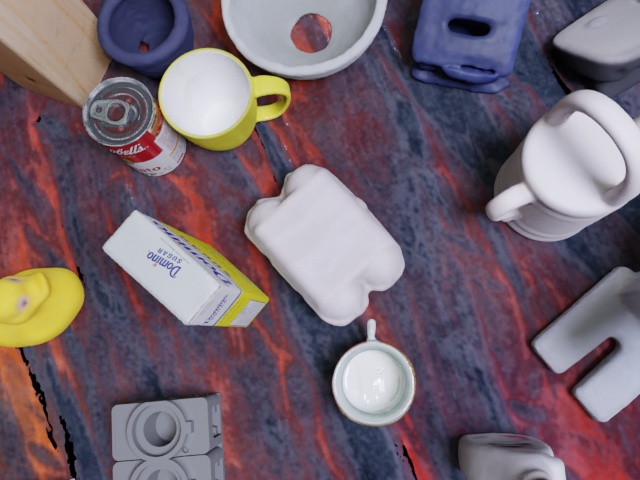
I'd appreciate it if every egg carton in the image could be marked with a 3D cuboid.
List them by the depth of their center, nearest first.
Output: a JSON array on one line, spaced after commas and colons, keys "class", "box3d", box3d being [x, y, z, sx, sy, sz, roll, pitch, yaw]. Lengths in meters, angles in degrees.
[{"class": "egg carton", "box3d": [0.005, 0.002, 0.556, 0.107, 0.069, 0.150, -43, 80, -4]}]

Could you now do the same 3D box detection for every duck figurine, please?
[{"class": "duck figurine", "box3d": [-0.297, 0.064, 0.560, 0.104, 0.086, 0.077, -29, 79, -1]}]

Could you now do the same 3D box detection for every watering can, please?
[{"class": "watering can", "box3d": [0.224, -0.070, 0.489, 0.101, 0.194, 0.173, 39, 85, 10]}]

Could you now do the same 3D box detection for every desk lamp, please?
[{"class": "desk lamp", "box3d": [0.302, 0.059, 0.450, 0.203, 0.213, 0.118, -40, 79, -3]}]

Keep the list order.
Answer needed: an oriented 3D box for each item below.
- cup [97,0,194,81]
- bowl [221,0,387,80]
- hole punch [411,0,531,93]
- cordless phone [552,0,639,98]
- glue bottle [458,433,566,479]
[{"class": "cup", "box3d": [-0.177, -0.214, 0.596, 0.092, 0.095, 0.117, -38, 79, -3]}, {"class": "bowl", "box3d": [-0.014, -0.234, 0.598, 0.167, 0.075, 0.167, -1, 80, 4]}, {"class": "hole punch", "box3d": [0.150, -0.210, 0.573, 0.108, 0.091, 0.101, 11, 81, 6]}, {"class": "cordless phone", "box3d": [0.308, -0.219, 0.515, 0.147, 0.185, 0.094, -35, 79, -2]}, {"class": "glue bottle", "box3d": [0.160, 0.186, 0.459, 0.078, 0.173, 0.037, -4, 79, 4]}]
